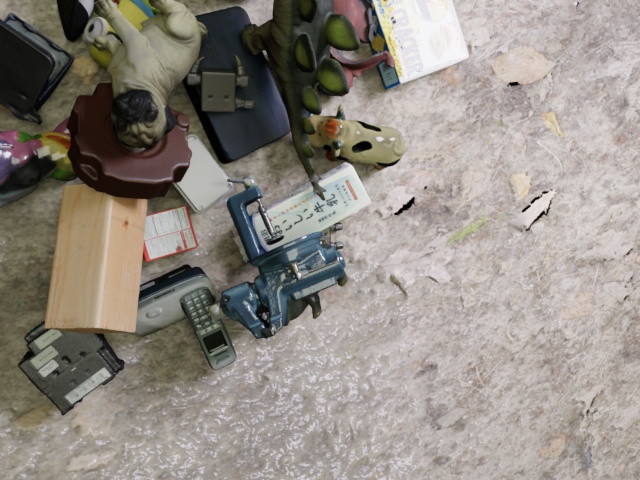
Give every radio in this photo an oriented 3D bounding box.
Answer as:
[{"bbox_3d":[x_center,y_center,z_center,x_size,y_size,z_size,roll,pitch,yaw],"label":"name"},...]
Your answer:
[{"bbox_3d":[-0.147,-0.253,0.885,0.131,0.073,0.229,-27,103,-17],"label":"radio"}]

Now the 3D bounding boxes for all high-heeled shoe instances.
[{"bbox_3d":[-0.316,-0.422,0.831,0.145,0.086,0.248,-2,114,-49],"label":"high-heeled shoe"}]

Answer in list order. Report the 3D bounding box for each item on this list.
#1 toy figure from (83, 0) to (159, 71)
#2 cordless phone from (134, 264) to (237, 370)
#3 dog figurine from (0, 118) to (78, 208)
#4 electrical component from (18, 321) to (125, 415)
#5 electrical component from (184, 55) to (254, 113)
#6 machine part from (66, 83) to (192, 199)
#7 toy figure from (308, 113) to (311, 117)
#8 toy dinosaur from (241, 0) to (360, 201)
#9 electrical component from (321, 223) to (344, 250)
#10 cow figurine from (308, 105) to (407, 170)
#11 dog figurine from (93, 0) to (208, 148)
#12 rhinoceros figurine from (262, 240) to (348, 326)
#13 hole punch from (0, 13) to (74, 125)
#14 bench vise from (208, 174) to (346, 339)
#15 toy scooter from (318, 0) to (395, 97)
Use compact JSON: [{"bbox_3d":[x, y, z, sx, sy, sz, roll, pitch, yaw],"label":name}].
[{"bbox_3d":[-0.284,-0.339,0.827,0.089,0.082,0.180,41,78,-15],"label":"toy figure"},{"bbox_3d":[-0.226,0.144,0.879,0.147,0.089,0.184,-25,106,-16],"label":"cordless phone"},{"bbox_3d":[-0.424,-0.119,0.745,0.219,0.191,0.108,-22,76,-6],"label":"dog figurine"},{"bbox_3d":[-0.390,0.182,0.836,0.115,0.058,0.134,-36,104,-16],"label":"electrical component"},{"bbox_3d":[-0.154,-0.238,0.823,0.102,0.045,0.078,-8,126,-13],"label":"electrical component"},{"bbox_3d":[-0.270,-0.143,0.770,0.179,0.056,0.179,15,60,-28],"label":"machine part"},{"bbox_3d":[-0.034,-0.267,0.926,0.058,0.064,0.154,-2,97,-14],"label":"toy figure"},{"bbox_3d":[-0.031,-0.293,0.786,0.105,0.199,0.470,-19,124,-24],"label":"toy dinosaur"},{"bbox_3d":[-0.002,-0.003,0.978,0.094,0.021,0.063,-5,95,-18],"label":"electrical component"},{"bbox_3d":[0.060,-0.172,0.933,0.195,0.127,0.085,8,88,-22],"label":"cow figurine"},{"bbox_3d":[-0.215,-0.222,0.743,0.172,0.121,0.190,-19,81,-16],"label":"dog figurine"},{"bbox_3d":[-0.042,0.083,0.932,0.190,0.073,0.112,-43,117,-2],"label":"rhinoceros figurine"},{"bbox_3d":[-0.441,-0.255,0.784,0.142,0.092,0.116,35,112,-20],"label":"hole punch"},{"bbox_3d":[-0.088,0.021,0.829,0.224,0.129,0.240,-23,87,10],"label":"bench vise"},{"bbox_3d":[0.062,-0.345,0.933,0.135,0.075,0.183,-1,100,12],"label":"toy scooter"}]
